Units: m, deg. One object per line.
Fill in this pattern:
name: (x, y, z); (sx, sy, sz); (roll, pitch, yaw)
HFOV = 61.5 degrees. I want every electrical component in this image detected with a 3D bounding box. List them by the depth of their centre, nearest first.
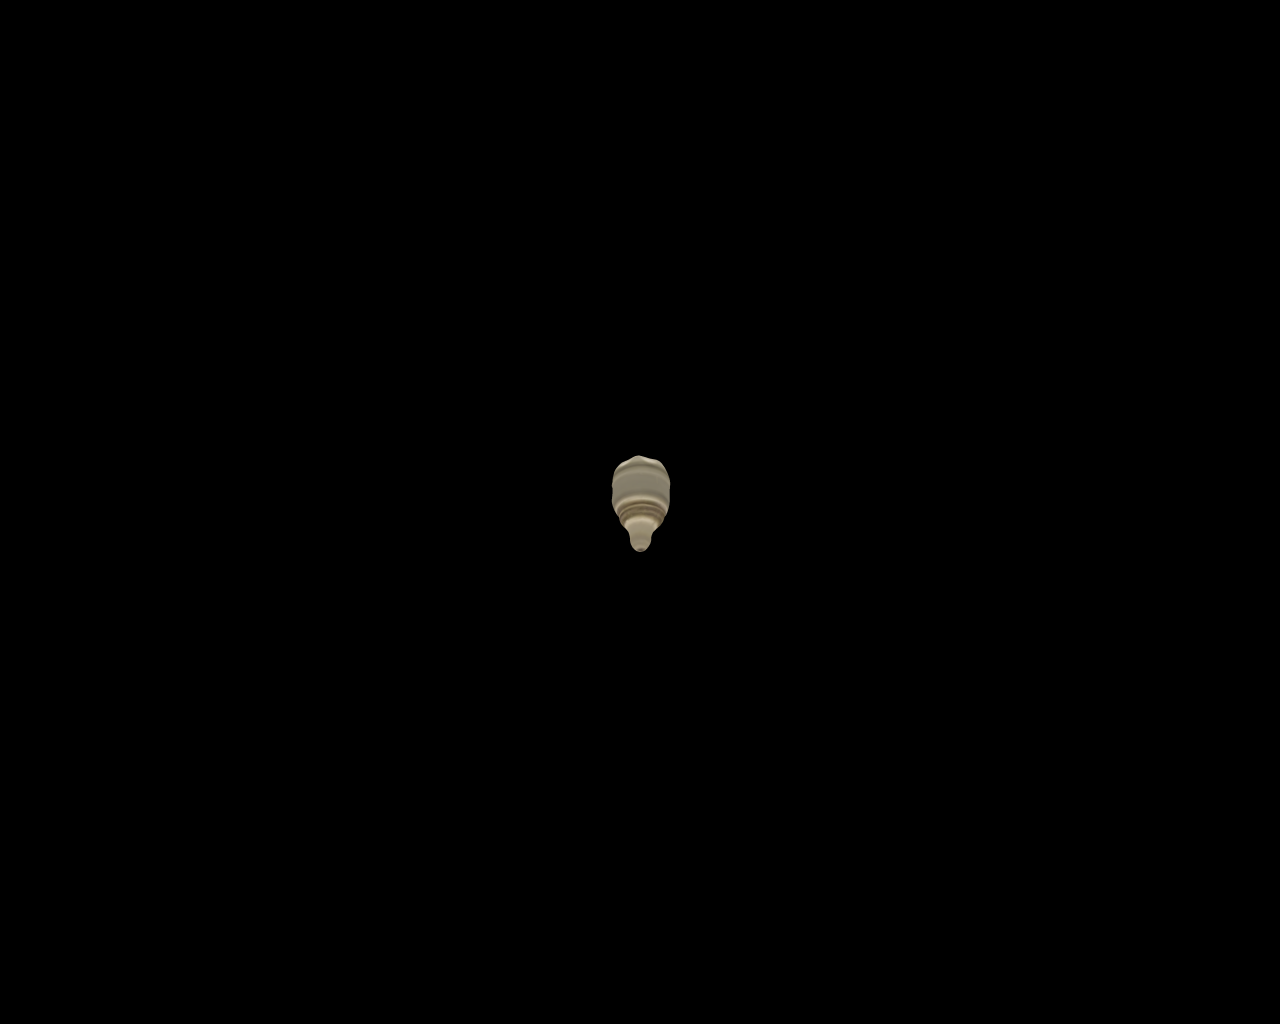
electrical component: (0.001, -0.003, 0.650); (0.035, 0.061, 0.035); (0, -34, 0)
